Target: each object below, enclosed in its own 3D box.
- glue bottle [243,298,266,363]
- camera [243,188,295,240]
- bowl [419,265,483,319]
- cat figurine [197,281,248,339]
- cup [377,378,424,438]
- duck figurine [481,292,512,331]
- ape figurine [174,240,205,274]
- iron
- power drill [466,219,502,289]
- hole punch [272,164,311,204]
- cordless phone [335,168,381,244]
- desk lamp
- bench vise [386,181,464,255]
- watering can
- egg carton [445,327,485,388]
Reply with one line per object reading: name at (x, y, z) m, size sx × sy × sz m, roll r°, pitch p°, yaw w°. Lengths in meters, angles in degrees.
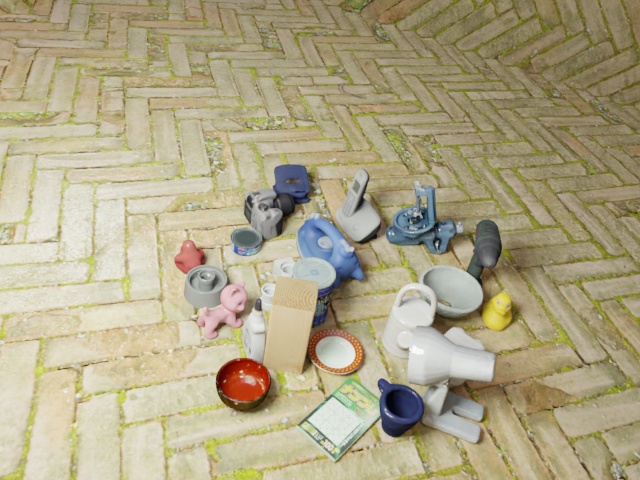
glue bottle at (-0.138, 0.190, 1.237) m, size 0.037 × 0.173 × 0.078 m, roll -8°, pitch 43°, yaw -21°
camera at (-0.134, -0.090, 1.624) m, size 0.137 × 0.101 × 0.142 m, roll -14°, pitch 46°, yaw -27°
bowl at (0.329, 0.146, 1.474) m, size 0.167 × 0.075 × 0.167 m, roll 7°, pitch 40°, yaw -5°
cat figurine at (-0.215, 0.150, 1.310) m, size 0.128 × 0.118 × 0.067 m, roll -23°, pitch 50°, yaw -34°
cup at (0.150, 0.350, 1.176) m, size 0.092 × 0.095 × 0.117 m, roll -20°, pitch 49°, yaw -31°
duck figurine at (0.462, 0.170, 1.468) m, size 0.077 × 0.086 × 0.105 m, roll 20°, pitch 41°, yaw 10°
ape figurine at (-0.326, 0.037, 1.436) m, size 0.078 × 0.092 × 0.076 m, roll -6°, pitch 43°, yaw -19°
iron at (0.014, 0.005, 1.514) m, size 0.119 × 0.141 × 0.257 m, roll -17°, pitch 47°, yaw -29°
power drill at (0.418, 0.059, 1.492) m, size 0.075 × 0.208 × 0.230 m, roll 15°, pitch 40°, yaw 6°
hole punch at (-0.084, -0.169, 1.736) m, size 0.109 × 0.091 × 0.101 m, roll -5°, pitch 42°, yaw -18°
cordless phone at (0.119, -0.097, 1.625) m, size 0.094 × 0.185 × 0.147 m, roll -15°, pitch 46°, yaw -28°
desk lamp at (0.265, 0.288, 1.183) m, size 0.203 × 0.213 × 0.118 m, roll 19°, pitch 40°, yaw 9°
bench vise at (0.303, -0.072, 1.611) m, size 0.208 × 0.220 × 0.121 m, roll -4°, pitch 42°, yaw -17°
watering can at (0.211, 0.181, 1.312) m, size 0.101 × 0.194 × 0.172 m, roll 3°, pitch 40°, yaw -9°
egg carton at (0.313, 0.271, 1.327) m, size 0.107 × 0.069 × 0.151 m, roll 33°, pitch 45°, yaw 24°
